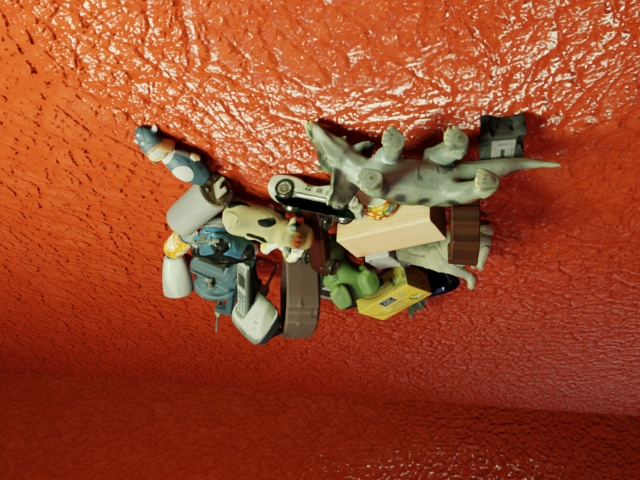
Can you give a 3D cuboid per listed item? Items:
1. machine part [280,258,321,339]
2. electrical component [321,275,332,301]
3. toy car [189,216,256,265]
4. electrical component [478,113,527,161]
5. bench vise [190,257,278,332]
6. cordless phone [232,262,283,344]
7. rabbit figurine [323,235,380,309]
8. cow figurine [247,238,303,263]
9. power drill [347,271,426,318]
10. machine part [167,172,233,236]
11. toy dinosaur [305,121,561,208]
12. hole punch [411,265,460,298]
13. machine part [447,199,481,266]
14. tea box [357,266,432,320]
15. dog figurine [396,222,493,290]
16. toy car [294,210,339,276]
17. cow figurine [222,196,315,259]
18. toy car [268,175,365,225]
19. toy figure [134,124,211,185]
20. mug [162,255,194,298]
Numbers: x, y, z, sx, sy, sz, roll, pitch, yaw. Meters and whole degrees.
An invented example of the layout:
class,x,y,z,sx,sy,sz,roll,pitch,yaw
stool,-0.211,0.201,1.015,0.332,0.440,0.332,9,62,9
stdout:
class,x,y,z,sx,sy,sz,roll,pitch,yaw
machine part,-0.052,0.139,1.369,0.087,0.201,0.201,3,153,-8
electrical component,0.039,0.119,1.480,0.115,0.058,0.134,16,151,-27
toy car,-0.220,-0.003,1.218,0.109,0.103,0.161,-9,161,28
electrical component,0.303,-0.159,0.905,0.075,0.048,0.119,-1,152,11
bench vise,-0.244,0.132,1.449,0.224,0.129,0.240,13,133,-2
cordless phone,-0.155,0.145,1.299,0.089,0.147,0.184,-18,124,-31
rabbit figurine,0.053,0.061,1.293,0.121,0.170,0.159,-27,-177,-3
cow figurine,-0.091,-0.011,1.227,0.167,0.068,0.098,23,142,-39
power drill,0.183,0.161,1.535,0.207,0.086,0.232,17,148,-10
machine part,-0.253,-0.072,1.118,0.079,0.079,0.243,21,150,-30
toy dinosaur,0.166,-0.108,0.907,0.405,0.131,0.192,8,174,-3
hole punch,0.297,0.112,1.404,0.142,0.092,0.115,-21,148,34
machine part,0.271,-0.040,1.015,0.056,0.179,0.179,1,153,13
tea box,0.183,0.133,1.358,0.098,0.068,0.169,19,139,-36
dog figurine,0.273,0.007,1.201,0.191,0.121,0.172,18,120,8
toy car,-0.002,-0.004,1.174,0.089,0.053,0.201,20,139,29
cow figurine,-0.105,-0.028,1.100,0.195,0.085,0.127,16,-165,-2
toy car,-0.007,-0.081,1.050,0.202,0.056,0.073,13,158,20
toy figure,-0.271,-0.154,0.983,0.154,0.058,0.064,31,104,-40
mug,-0.381,0.084,1.432,0.081,0.110,0.107,-5,115,-11
